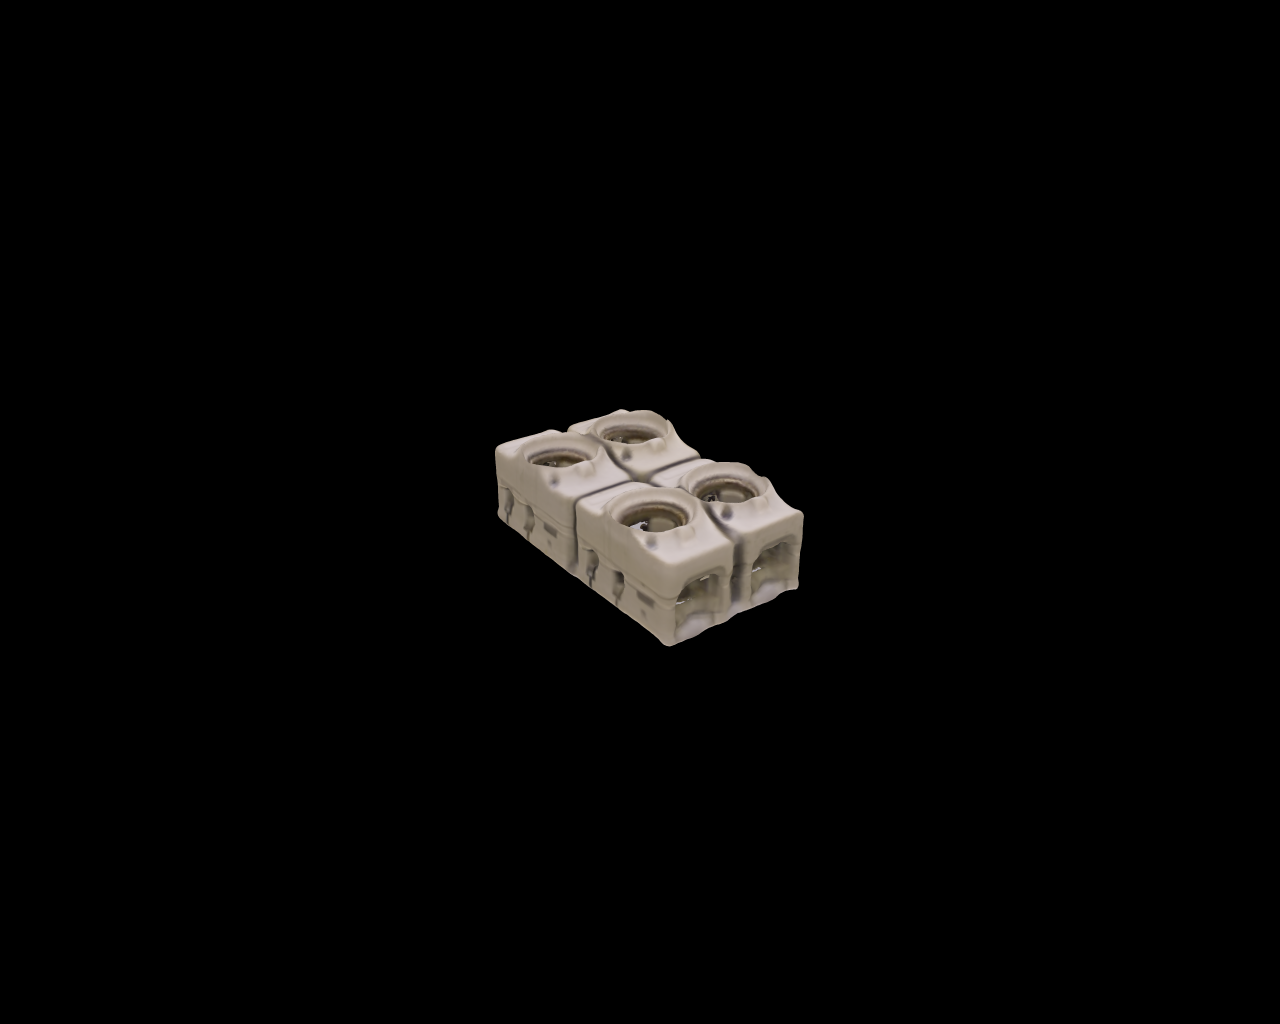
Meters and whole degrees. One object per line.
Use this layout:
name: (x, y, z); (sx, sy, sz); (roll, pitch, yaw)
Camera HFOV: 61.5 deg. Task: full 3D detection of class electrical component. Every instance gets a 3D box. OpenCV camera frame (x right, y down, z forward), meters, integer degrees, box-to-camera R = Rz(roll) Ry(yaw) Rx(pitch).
electrical component: (0.001, -0.003, 0.650); (0.105, 0.060, 0.186); (-20, 35, -31)
